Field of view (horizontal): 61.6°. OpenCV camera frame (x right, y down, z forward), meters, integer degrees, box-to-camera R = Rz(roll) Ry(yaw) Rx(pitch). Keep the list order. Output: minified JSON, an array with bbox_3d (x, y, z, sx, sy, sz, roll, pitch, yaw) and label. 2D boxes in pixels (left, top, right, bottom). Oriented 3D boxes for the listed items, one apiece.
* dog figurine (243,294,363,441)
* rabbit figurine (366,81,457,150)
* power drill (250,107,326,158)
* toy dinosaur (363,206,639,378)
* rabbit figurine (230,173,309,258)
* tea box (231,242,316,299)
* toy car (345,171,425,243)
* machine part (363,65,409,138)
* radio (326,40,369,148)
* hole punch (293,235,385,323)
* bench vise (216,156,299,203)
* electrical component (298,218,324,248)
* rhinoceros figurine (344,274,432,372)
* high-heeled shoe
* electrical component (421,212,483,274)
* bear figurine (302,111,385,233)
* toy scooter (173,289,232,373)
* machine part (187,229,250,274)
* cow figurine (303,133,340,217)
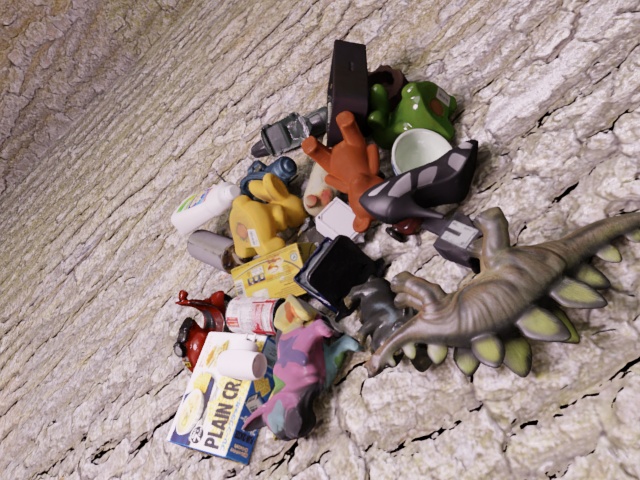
[{"bbox_3d":[-0.048,0.221,0.894,0.219,0.108,0.192,-54,40,-3],"label":"dog figurine"},{"bbox_3d":[0.159,-0.229,1.055,0.170,0.159,0.121,-24,53,48],"label":"rabbit figurine"},{"bbox_3d":[-0.078,-0.239,1.256,0.232,0.086,0.207,-22,4,10],"label":"power drill"},{"bbox_3d":[0.262,0.062,0.721,0.471,0.105,0.199,-36,59,4],"label":"toy dinosaur"},{"bbox_3d":[-0.102,-0.053,1.122,0.173,0.162,0.122,-20,2,-37],"label":"rabbit figurine"},{"bbox_3d":[-0.081,0.075,1.042,0.170,0.068,0.098,-20,81,29],"label":"tea box"},{"bbox_3d":[0.125,-0.070,1.012,0.089,0.053,0.202,-55,42,8],"label":"toy car"},{"bbox_3d":[0.122,-0.311,1.210,0.179,0.056,0.179,-25,44,27],"label":"machine part"},{"bbox_3d":[0.053,-0.296,1.100,0.073,0.131,0.230,7,47,-4],"label":"radio"},{"bbox_3d":[0.029,0.062,0.947,0.142,0.115,0.092,-52,19,-18],"label":"hole punch"},{"bbox_3d":[-0.152,-0.092,1.235,0.224,0.128,0.240,-13,47,39],"label":"bench vise"},{"bbox_3d":[-0.002,-0.005,1.080,0.078,0.045,0.102,-32,42,20],"label":"electrical component"},{"bbox_3d":[0.113,0.134,0.849,0.112,0.073,0.190,-33,39,2],"label":"rhinoceros figurine"},{"bbox_3d":[0.176,-0.108,0.921,0.145,0.086,0.249,16,46,25],"label":"high-heeled shoe"},{"bbox_3d":[0.221,-0.003,0.872,0.119,0.047,0.075,25,77,50],"label":"electrical component"},{"bbox_3d":[0.061,-0.118,0.970,0.120,0.131,0.196,-33,42,13],"label":"bear figurine"},{"bbox_3d":[-0.248,0.173,1.090,0.075,0.135,0.184,-9,55,37],"label":"toy scooter"},{"bbox_3d":[-0.238,0.026,1.247,0.243,0.079,0.079,15,70,48],"label":"machine part"},{"bbox_3d":[0.018,-0.140,1.134,0.127,0.085,0.195,146,140,-76],"label":"cow figurine"}]
